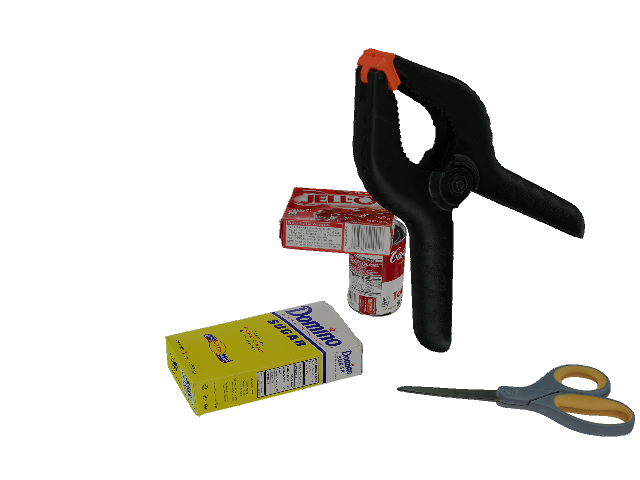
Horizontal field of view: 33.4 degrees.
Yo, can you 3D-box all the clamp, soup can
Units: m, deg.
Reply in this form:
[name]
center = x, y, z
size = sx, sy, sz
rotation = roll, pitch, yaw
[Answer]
[clamp]
center = 0.063, -0.023, 0.583
size = 0.171, 0.120, 0.039
rotation = 47, -13, -23
[soup can]
center = 0.065, 0.031, 1.262
size = 0.068, 0.102, 0.068
rotation = 0, 32, 0

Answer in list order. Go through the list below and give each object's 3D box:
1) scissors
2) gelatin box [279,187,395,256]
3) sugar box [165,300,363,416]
[scissors]
center = 0.173, 0.127, 0.934
size = 0.202, 0.016, 0.096
rotation = 12, 29, 8
[gelatin box]
center = 0.016, -0.017, 0.863
size = 0.089, 0.030, 0.073
rotation = 4, 22, 6
[sugar box]
center = -0.056, 0.113, 1.060
size = 0.176, 0.048, 0.093
rotation = -14, 32, -20
